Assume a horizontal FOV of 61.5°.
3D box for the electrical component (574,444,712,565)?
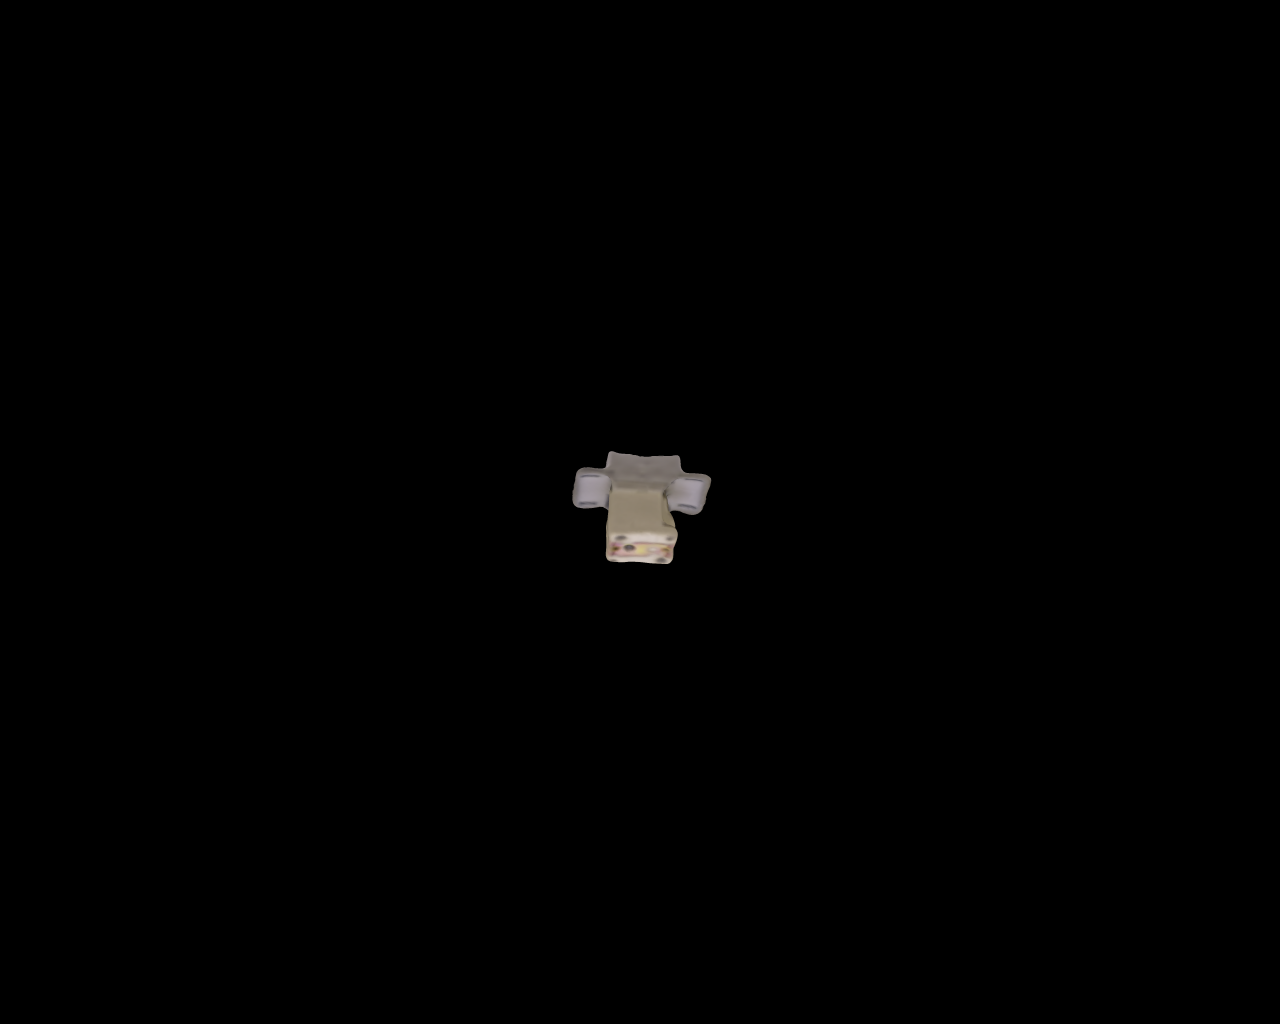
[{"bbox_3d":[0.001,-0.003,0.650,0.081,0.064,0.042,3,-32,-5],"label":"electrical component"}]
